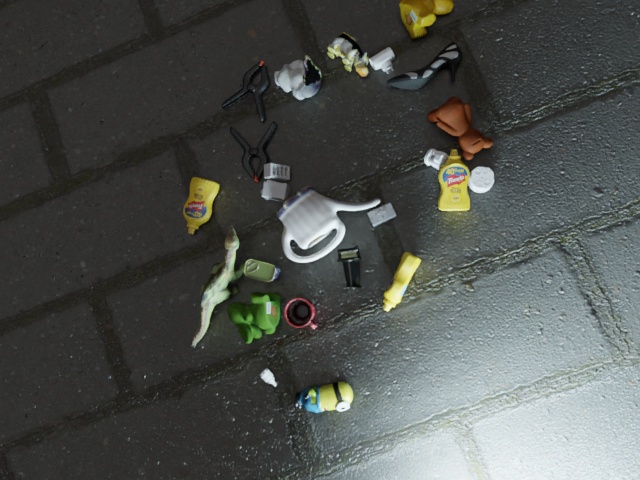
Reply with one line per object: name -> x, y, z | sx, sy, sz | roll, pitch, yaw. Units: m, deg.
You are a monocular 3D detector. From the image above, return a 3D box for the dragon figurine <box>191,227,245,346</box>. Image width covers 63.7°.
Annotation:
dragon figurine -> -0.340, 0.158, 1.623 | 0.122, 0.241, 0.412 | 21, 85, 5

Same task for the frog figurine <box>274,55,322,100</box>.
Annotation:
frog figurine -> -0.078, -0.545, 1.761 | 0.158, 0.123, 0.137 | -9, 91, 44

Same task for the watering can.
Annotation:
watering can -> 0.005, -0.084, 1.667 | 0.347, 0.103, 0.226 | -39, 78, 3
